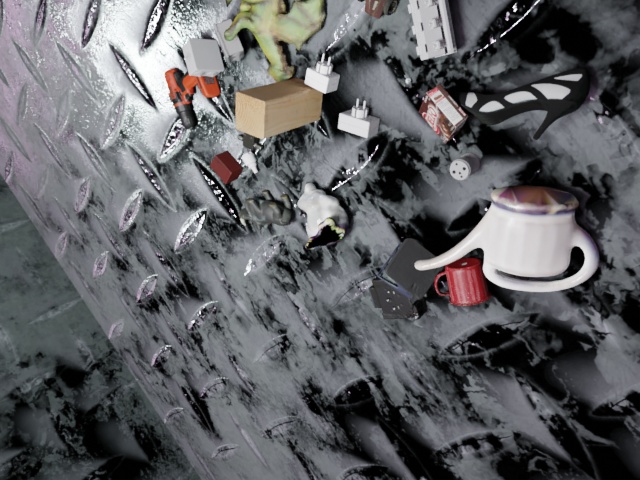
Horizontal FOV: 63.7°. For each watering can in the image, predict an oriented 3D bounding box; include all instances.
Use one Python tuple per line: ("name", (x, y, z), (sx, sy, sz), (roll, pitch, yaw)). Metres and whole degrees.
("watering can", (0.364, -0.003, 1.015), (0.348, 0.106, 0.220), (6, 115, 16))

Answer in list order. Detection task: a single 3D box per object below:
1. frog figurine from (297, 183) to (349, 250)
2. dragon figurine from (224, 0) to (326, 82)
("frog figurine", (0.004, -0.068, 1.345), (0.134, 0.123, 0.163), (108, 154, -46))
("dragon figurine", (-0.093, -0.557, 1.198), (0.243, 0.125, 0.401), (22, 127, 11))
